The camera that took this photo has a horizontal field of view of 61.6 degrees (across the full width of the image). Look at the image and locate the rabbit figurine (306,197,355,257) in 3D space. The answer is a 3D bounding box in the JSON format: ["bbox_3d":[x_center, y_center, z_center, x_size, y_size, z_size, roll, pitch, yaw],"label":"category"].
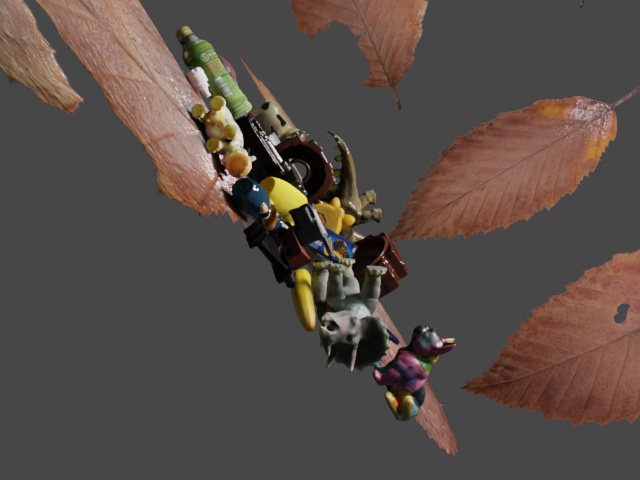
[{"bbox_3d":[0.000,-0.040,1.373,0.122,0.162,0.173,49,-12,8],"label":"rabbit figurine"}]

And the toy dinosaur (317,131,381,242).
[{"bbox_3d":[0.065,-0.076,1.482,0.105,0.199,0.470,-114,-155,-57],"label":"toy dinosaur"}]

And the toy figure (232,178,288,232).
[{"bbox_3d":[-0.110,-0.055,0.979,0.154,0.058,0.064,57,12,-56],"label":"toy figure"}]

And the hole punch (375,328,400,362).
[{"bbox_3d":[0.139,0.243,1.391,0.116,0.092,0.142,60,10,25],"label":"hole punch"}]

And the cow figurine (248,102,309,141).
[{"bbox_3d":[-0.122,-0.341,1.662,0.195,0.127,0.085,59,11,8],"label":"cow figurine"}]

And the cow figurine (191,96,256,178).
[{"bbox_3d":[-0.172,-0.178,1.005,0.167,0.068,0.098,64,3,16],"label":"cow figurine"}]

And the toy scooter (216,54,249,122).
[{"bbox_3d":[-0.218,-0.352,1.289,0.183,0.075,0.135,63,8,-5],"label":"toy scooter"}]

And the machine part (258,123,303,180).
[{"bbox_3d":[-0.108,-0.189,1.394,0.243,0.079,0.079,59,8,-16],"label":"machine part"}]

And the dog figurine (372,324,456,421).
[{"bbox_3d":[0.247,0.319,1.323,0.191,0.219,0.108,61,11,8],"label":"dog figurine"}]

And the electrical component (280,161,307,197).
[{"bbox_3d":[-0.058,-0.134,1.178,0.094,0.021,0.063,48,15,-57],"label":"electrical component"}]

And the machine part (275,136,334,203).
[{"bbox_3d":[-0.056,-0.171,1.335,0.179,0.179,0.056,59,5,-16],"label":"machine part"}]

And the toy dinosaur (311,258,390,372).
[{"bbox_3d":[0.042,0.135,1.050,0.405,0.131,0.192,-170,-95,-83],"label":"toy dinosaur"}]

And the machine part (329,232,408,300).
[{"bbox_3d":[0.105,0.077,1.333,0.087,0.201,0.201,56,9,-17],"label":"machine part"}]

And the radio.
[{"bbox_3d":[-0.125,-0.169,1.222,0.229,0.073,0.131,58,9,-22],"label":"radio"}]

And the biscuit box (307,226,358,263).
[{"bbox_3d":[-0.003,-0.004,1.221,0.202,0.063,0.059,30,-2,-41],"label":"biscuit box"}]

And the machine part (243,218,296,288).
[{"bbox_3d":[-0.083,0.024,0.940,0.138,0.039,0.084,55,15,-43],"label":"machine part"}]

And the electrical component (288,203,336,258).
[{"bbox_3d":[-0.014,-0.013,1.064,0.075,0.048,0.119,-33,100,-81],"label":"electrical component"}]

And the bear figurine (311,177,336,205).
[{"bbox_3d":[0.017,-0.099,1.682,0.196,0.132,0.120,58,-25,31],"label":"bear figurine"}]
